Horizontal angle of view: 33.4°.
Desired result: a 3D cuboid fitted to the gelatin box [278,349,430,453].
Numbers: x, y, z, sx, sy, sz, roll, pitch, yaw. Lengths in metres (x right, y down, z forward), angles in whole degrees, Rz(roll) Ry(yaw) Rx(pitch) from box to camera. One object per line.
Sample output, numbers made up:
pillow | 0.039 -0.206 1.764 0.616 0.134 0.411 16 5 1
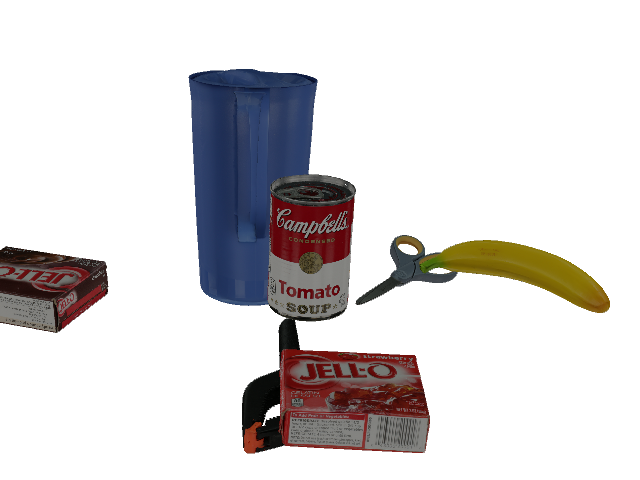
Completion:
gelatin box | 0.019 0.097 0.661 0.089 0.030 0.073 4 23 -4

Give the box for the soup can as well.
soup can | -0.009 0.005 0.857 0.068 0.102 0.068 2 22 -1

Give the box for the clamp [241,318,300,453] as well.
clamp | -0.006 0.153 1.084 0.165 0.036 0.209 14 30 20

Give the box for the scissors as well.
scissors | 0.085 0.032 1.267 0.201 0.016 0.096 -10 40 -43

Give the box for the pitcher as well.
pitcher | -0.074 -0.056 1.126 0.145 0.243 0.148 16 21 40

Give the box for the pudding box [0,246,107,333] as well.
pudding box | -0.265 0.043 0.974 0.114 0.039 0.090 6 21 18

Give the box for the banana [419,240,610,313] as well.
banana | 0.205 0.033 1.097 0.198 0.037 0.069 11 47 26
